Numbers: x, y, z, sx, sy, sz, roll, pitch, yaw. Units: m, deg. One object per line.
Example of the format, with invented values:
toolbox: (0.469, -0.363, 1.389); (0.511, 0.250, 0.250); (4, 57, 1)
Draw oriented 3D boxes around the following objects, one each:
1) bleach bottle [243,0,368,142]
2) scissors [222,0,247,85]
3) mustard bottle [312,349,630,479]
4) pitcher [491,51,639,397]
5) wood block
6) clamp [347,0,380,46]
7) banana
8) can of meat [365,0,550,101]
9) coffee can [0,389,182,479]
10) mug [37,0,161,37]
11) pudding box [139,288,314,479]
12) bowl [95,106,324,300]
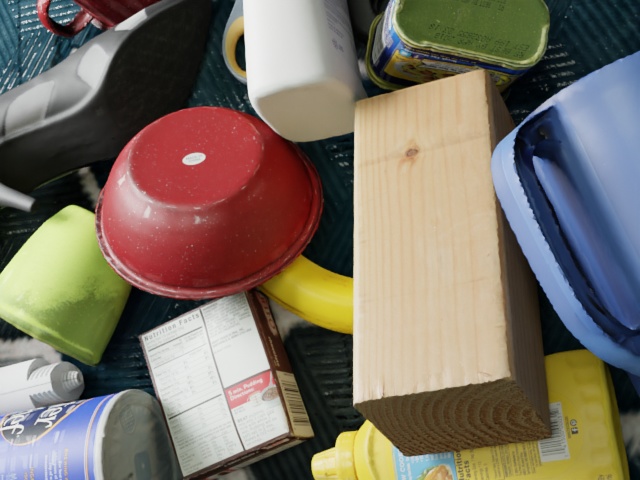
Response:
bleach bottle: (-0.019, -0.201, 0.724); (0.068, 0.102, 0.251); (-11, 73, 15)
scissors: (-0.067, -0.194, 0.814); (0.096, 0.016, 0.202); (-46, 66, 2)
mustard bottle: (0.086, 0.129, 0.654); (0.192, 0.058, 0.096); (-12, 71, 19)
pitcher: (0.203, 0.022, 0.590); (0.149, 0.145, 0.243); (-24, 73, 12)
wood block: (0.076, 0.012, 0.636); (0.091, 0.090, 0.206); (-12, 56, 21)
clamp: (0.032, -0.194, 0.763); (0.120, 0.039, 0.171); (-21, 71, 19)
banana: (-0.012, 0.016, 0.736); (0.198, 0.037, 0.069); (26, 65, 23)
can of meat: (0.086, -0.128, 0.679); (0.102, 0.084, 0.057); (11, 80, -6)
coffee can: (-0.180, 0.164, 0.729); (0.140, 0.102, 0.103); (-12, 73, 19)
mug: (-0.176, -0.210, 0.826); (0.093, 0.081, 0.117); (43, 95, 24)
pudding box: (-0.066, 0.100, 0.734); (0.090, 0.039, 0.113); (-26, 68, 15)
bowl: (-0.080, -0.039, 0.725); (0.162, 0.055, 0.162); (-4, 52, 4)
